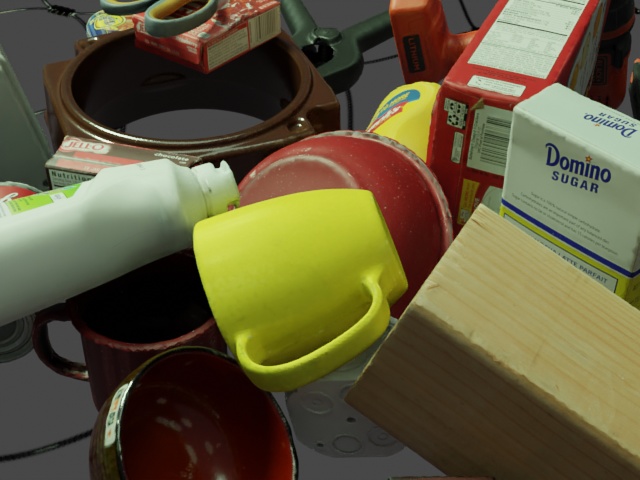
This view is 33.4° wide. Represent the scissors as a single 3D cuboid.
[{"bbox_3d":[-0.094,-0.204,0.819,0.096,0.016,0.201,11,37,15],"label":"scissors"}]

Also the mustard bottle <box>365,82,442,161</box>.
[{"bbox_3d":[0.054,-0.062,0.766,0.058,0.096,0.191,43,42,-7],"label":"mustard bottle"}]

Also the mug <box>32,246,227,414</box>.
[{"bbox_3d":[-0.107,0.060,0.616,0.117,0.081,0.093,-1,39,-2],"label":"mug"}]

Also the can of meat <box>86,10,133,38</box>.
[{"bbox_3d":[-0.146,-0.163,0.918,0.102,0.057,0.084,-11,37,-15],"label":"can of meat"}]

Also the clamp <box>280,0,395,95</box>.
[{"bbox_3d":[0.015,-0.171,0.945,0.120,0.039,0.171,0,42,8],"label":"clamp"}]

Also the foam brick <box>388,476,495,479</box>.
[{"bbox_3d":[0.058,0.156,0.502,0.053,0.078,0.051,-1,37,-3],"label":"foam brick"}]

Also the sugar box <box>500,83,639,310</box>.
[{"bbox_3d":[0.147,0.008,0.608,0.048,0.176,0.093,-29,48,-33],"label":"sugar box"}]

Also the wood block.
[{"bbox_3d":[0.129,0.089,0.521,0.206,0.090,0.090,35,45,7],"label":"wood block"}]

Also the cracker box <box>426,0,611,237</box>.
[{"bbox_3d":[0.135,-0.080,0.731,0.072,0.164,0.213,17,41,17],"label":"cracker box"}]

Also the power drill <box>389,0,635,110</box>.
[{"bbox_3d":[0.153,-0.173,0.849,0.188,0.184,0.057,7,57,19],"label":"power drill"}]

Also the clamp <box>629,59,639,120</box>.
[{"bbox_3d":[0.325,-0.086,0.842,0.164,0.036,0.210,-11,40,-15],"label":"clamp"}]

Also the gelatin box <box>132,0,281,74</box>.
[{"bbox_3d":[-0.084,-0.163,0.802,0.073,0.030,0.089,26,44,29],"label":"gelatin box"}]

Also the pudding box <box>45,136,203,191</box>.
[{"bbox_3d":[-0.118,-0.007,0.674,0.090,0.113,0.039,11,40,12],"label":"pudding box"}]

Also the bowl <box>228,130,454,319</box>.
[{"bbox_3d":[-0.004,0.001,0.641,0.162,0.055,0.162,-8,71,24],"label":"bowl"}]

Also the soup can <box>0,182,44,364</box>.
[{"bbox_3d":[-0.203,0.020,0.677,0.068,0.068,0.102,-1,39,-3],"label":"soup can"}]

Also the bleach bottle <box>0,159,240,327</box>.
[{"bbox_3d":[-0.160,0.009,0.555,0.250,0.068,0.103,-19,18,-16],"label":"bleach bottle"}]
